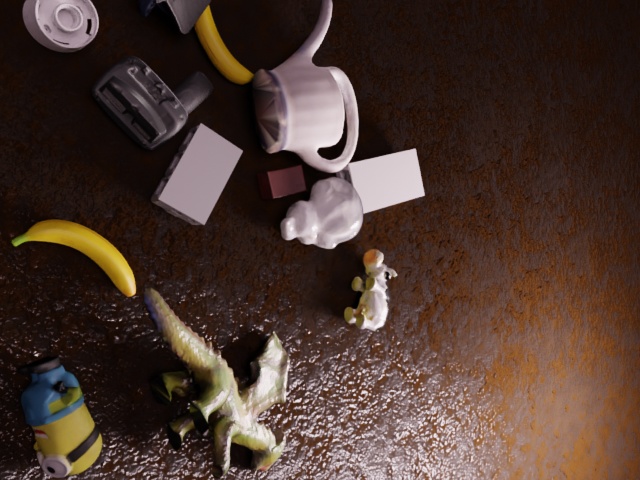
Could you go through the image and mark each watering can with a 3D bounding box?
[{"bbox_3d":[-0.031,-0.298,0.995,0.226,0.103,0.347,-13,94,-32],"label":"watering can"}]

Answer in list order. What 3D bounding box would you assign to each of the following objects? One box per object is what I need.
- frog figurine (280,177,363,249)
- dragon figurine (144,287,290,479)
[{"bbox_3d":[0.003,-0.050,1.000,0.160,0.123,0.135,-13,116,-43],"label":"frog figurine"},{"bbox_3d":[-0.155,0.244,0.916,0.245,0.122,0.408,-22,102,-48],"label":"dragon figurine"}]
